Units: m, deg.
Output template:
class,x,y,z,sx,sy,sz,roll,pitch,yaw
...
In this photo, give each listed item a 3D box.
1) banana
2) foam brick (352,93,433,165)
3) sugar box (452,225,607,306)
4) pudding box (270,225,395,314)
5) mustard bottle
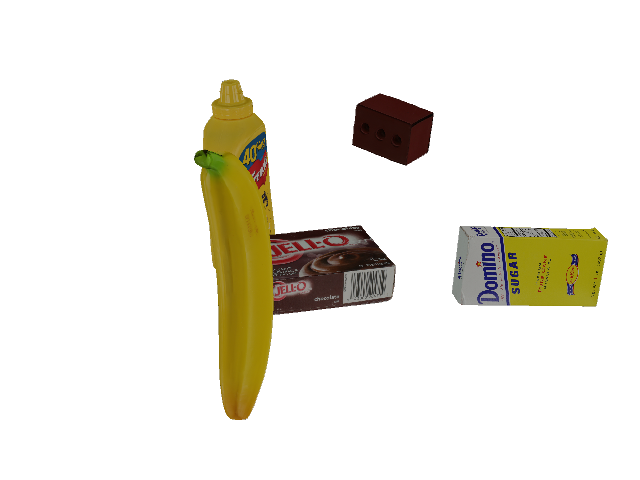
class,x,y,z,sx,sy,sz,roll,pitch,yaw
banana,-0.057,0.021,0.698,0.037,0.198,0.069,7,30,26
foam brick,0.083,-0.129,1.227,0.078,0.053,0.051,24,35,29
sugar box,0.254,0.032,1.304,0.176,0.093,0.048,-1,21,-10
pudding box,-0.003,0.024,0.921,0.113,0.039,0.090,-4,25,-17
mustard bottle,-0.085,-0.071,1.096,0.058,0.192,0.096,7,27,21
